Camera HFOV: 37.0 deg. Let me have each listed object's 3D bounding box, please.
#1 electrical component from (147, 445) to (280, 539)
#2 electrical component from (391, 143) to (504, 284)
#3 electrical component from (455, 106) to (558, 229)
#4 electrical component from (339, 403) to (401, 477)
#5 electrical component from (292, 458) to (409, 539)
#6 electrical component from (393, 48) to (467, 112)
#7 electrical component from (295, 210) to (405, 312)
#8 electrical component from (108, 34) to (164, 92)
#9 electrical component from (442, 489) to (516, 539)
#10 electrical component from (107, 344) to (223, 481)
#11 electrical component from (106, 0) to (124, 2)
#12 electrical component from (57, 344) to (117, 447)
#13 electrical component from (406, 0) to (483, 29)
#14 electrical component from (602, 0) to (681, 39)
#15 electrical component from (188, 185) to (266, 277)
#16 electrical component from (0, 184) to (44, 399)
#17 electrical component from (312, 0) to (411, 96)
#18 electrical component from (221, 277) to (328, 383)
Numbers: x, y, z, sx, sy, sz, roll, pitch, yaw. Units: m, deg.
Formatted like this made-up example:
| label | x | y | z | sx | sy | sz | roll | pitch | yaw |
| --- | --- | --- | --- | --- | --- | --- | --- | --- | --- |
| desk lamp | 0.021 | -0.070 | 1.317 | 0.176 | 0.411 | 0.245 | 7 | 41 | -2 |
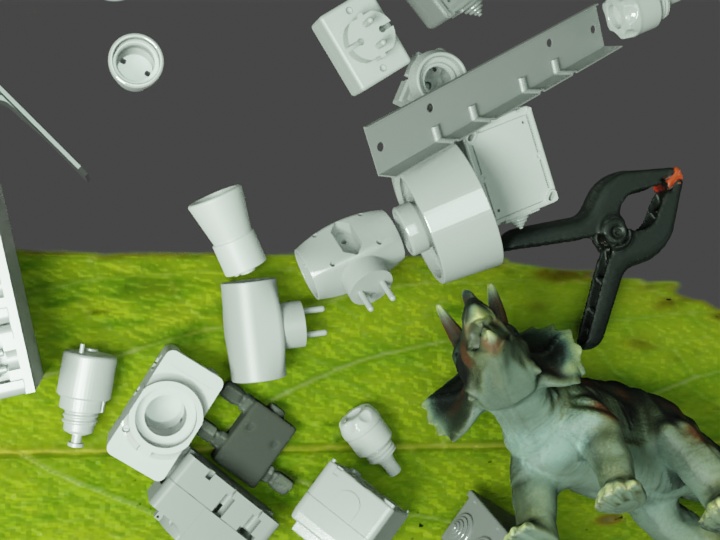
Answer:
| label | x | y | z | sx | sy | sz | roll | pitch | yaw |
| --- | --- | --- | --- | --- | --- | --- | --- | --- | --- |
| electrical component | -0.116 | 0.186 | 0.828 | 0.089 | 0.050 | 0.055 | 41 | 83 | -11 |
| electrical component | 0.060 | -0.041 | 0.834 | 0.060 | 0.108 | 0.108 | -24 | 97 | -5 |
| electrical component | 0.113 | -0.079 | 0.869 | 0.062 | 0.061 | 0.096 | -22 | 104 | -11 |
| electrical component | 0.012 | 0.139 | 0.864 | 0.035 | 0.035 | 0.061 | -37 | 101 | -9 |
| electrical component | -0.007 | 0.193 | 0.835 | 0.062 | 0.096 | 0.061 | 35 | 84 | 18 |
| electrical component | 0.057 | -0.147 | 0.853 | 0.048 | 0.055 | 0.066 | 23 | 87 | -13 |
| electrical component | 0.000 | 0.000 | 0.839 | 0.077 | 0.043 | 0.079 | -25 | 54 | -11 |
| electrical component | -0.168 | -0.154 | 0.807 | 0.040 | 0.046 | 0.040 | 0 | 92 | -13 |
| electrical component | 0.121 | 0.231 | 0.858 | 0.100 | 0.100 | 0.048 | 34 | 92 | -21 |
| electrical component | -0.148 | 0.107 | 0.816 | 0.050 | 0.056 | 0.089 | 33 | 85 | -12 |
| electrical component | -0.183 | -0.231 | 0.795 | 0.078 | 0.057 | 0.058 | -3 | 93 | -13 |
| electrical component | -0.208 | 0.094 | 0.810 | 0.040 | 0.040 | 0.078 | 9 | 90 | -13 |
| electrical component | 0.063 | -0.237 | 0.848 | 0.062 | 0.061 | 0.096 | -41 | 100 | -9 |
| electrical component | 0.238 | -0.222 | 0.897 | 0.062 | 0.043 | 0.043 | -24 | 97 | -12 |
| electrical component | -0.099 | -0.028 | 0.830 | 0.044 | 0.044 | 0.065 | -25 | 102 | -11 |
| electrical component | -0.276 | 0.016 | 0.766 | 0.062 | 0.089 | 0.150 | -12 | 95 | -12 |
| electrical component | 0.005 | -0.178 | 0.829 | 0.047 | 0.077 | 0.065 | -33 | 99 | -9 |
| electrical component | -0.065 | 0.044 | 0.838 | 0.079 | 0.043 | 0.077 | -7 | 93 | -13 |
